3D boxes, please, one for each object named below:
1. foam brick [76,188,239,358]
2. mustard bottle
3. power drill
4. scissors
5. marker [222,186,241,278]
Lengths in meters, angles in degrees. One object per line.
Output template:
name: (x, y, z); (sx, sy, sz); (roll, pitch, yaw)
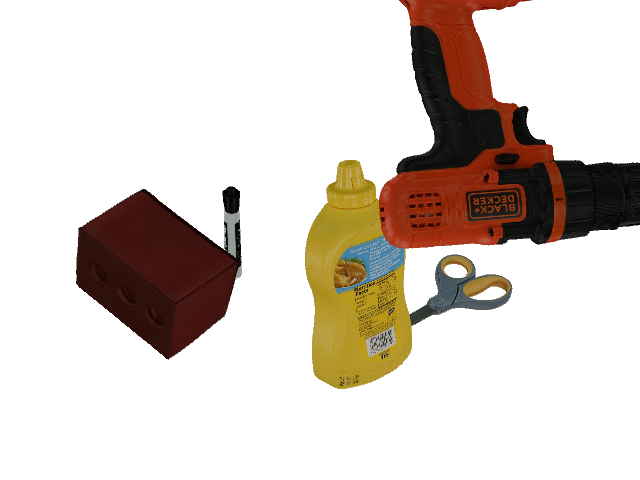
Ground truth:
foam brick: (-0.095, 0.019, 0.617); (0.078, 0.053, 0.051); (35, 48, 19)
mustard bottle: (0.031, 0.024, 0.907); (0.096, 0.192, 0.058); (-21, 28, -33)
power drill: (0.123, -0.090, 0.671); (0.184, 0.187, 0.057); (-5, -2, -6)
scissors: (0.121, 0.057, 1.164); (0.201, 0.016, 0.096); (-10, 41, -31)
marker: (-0.096, -0.009, 1.167); (0.020, 0.121, 0.020); (1, 40, -1)
